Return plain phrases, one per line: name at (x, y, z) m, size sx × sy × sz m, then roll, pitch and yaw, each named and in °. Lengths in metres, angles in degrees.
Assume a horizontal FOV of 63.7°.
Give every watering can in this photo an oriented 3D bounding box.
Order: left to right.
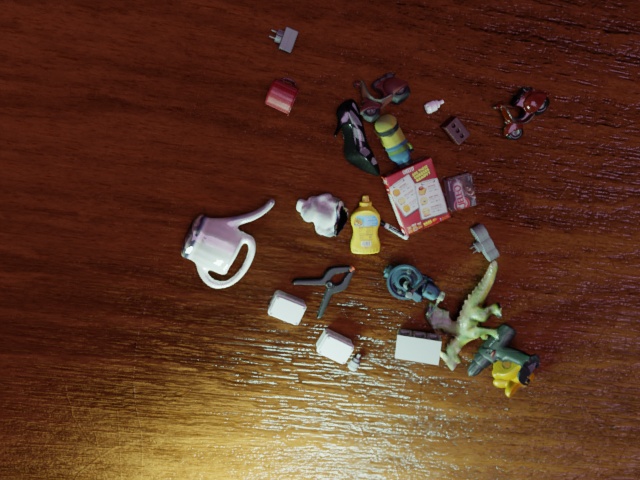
watering can at (-0.300, -0.014, 1.626) m, size 0.223 × 0.105 × 0.345 m, roll 25°, pitch 100°, yaw -11°

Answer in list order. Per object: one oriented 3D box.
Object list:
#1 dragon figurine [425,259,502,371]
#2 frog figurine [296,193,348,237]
dragon figurine at (0.492, 0.261, 1.799) m, size 0.243 × 0.123 × 0.406 m, roll -1°, pitch 102°, yaw 1°
frog figurine at (0.005, -0.084, 1.667) m, size 0.160 × 0.124 × 0.135 m, roll 12°, pitch 116°, yaw 27°
